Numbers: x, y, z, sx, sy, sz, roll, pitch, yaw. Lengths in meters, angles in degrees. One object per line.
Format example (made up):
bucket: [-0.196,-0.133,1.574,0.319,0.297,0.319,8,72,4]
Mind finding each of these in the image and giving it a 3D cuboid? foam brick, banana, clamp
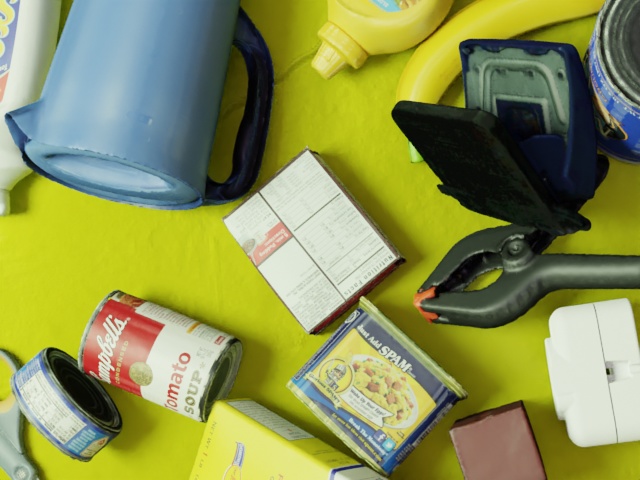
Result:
foam brick: [0.122,0.143,0.730,0.053,0.078,0.051,-18,82,8]
banana: [0.125,-0.143,0.787,0.198,0.037,0.069,-39,100,6]
clamp: [0.147,0.006,0.752,0.172,0.039,0.120,-18,41,18]

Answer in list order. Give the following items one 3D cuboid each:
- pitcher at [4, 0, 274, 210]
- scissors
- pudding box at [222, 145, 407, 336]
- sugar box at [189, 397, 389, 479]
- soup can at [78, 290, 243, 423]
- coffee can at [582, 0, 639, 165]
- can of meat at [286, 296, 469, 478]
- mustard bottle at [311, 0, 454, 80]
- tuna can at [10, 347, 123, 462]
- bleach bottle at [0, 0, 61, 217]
pitcher: [-0.114,-0.147,0.784,0.145,0.149,0.243,8,76,19]
scissors: [-0.223,0.160,0.824,0.202,0.016,0.096,33,90,12]
pudding box: [-0.005,0.001,0.791,0.090,0.039,0.113,-39,80,5]
sugar box: [-0.013,0.185,0.728,0.176,0.048,0.093,23,100,38]
soup can: [-0.116,0.086,0.786,0.102,0.068,0.068,21,87,12]
coffee can: [0.226,-0.113,0.705,0.103,0.140,0.103,-1,83,8]
can of meat: [0.039,0.106,0.754,0.102,0.057,0.084,42,85,13]
mustard bottle: [0.062,-0.197,0.789,0.191,0.058,0.096,-49,60,2]
tuna can: [-0.185,0.120,0.786,0.034,0.086,0.086,-41,78,2]
bleach bottle: [-0.250,-0.144,0.843,0.102,0.068,0.251,-1,85,11]
